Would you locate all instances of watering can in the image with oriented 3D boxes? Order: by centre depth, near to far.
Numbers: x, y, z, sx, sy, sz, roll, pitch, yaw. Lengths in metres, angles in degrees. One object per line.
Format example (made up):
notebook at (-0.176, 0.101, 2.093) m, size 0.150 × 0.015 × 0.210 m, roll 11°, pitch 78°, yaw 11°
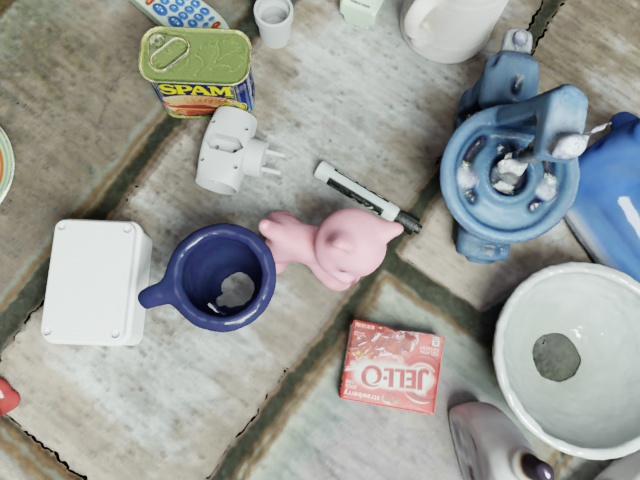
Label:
watering can at (0.142, -0.266, 0.540) m, size 0.101 × 0.194 × 0.173 m, roll 21°, pitch 78°, yaw 3°

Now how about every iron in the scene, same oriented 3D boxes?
iron at (0.334, -0.009, 0.517) m, size 0.119 × 0.141 × 0.258 m, roll -31°, pitch 80°, yaw -8°

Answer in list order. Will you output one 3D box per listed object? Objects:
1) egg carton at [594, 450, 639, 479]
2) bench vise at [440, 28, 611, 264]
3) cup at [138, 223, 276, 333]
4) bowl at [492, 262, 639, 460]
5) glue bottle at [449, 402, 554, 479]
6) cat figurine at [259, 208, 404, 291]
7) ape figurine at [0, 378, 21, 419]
egg carton at (0.269, 0.254, 0.494) m, size 0.150 × 0.069 × 0.107 m, roll -35°, pitch 81°, yaw -9°
bench vise at (0.159, -0.097, 0.490) m, size 0.121 × 0.220 × 0.207 m, roll -9°, pitch 78°, yaw -4°
cup at (-0.095, 0.043, 0.514) m, size 0.118 × 0.095 × 0.091 m, roll -17°, pitch 79°, yaw -5°
bowl at (0.230, 0.108, 0.522) m, size 0.167 × 0.075 × 0.167 m, roll 0°, pitch 78°, yaw -2°
glue bottle at (0.145, 0.172, 0.455) m, size 0.037 × 0.173 × 0.078 m, roll -10°, pitch 78°, yaw -4°
cat figurine at (0.005, 0.002, 0.515) m, size 0.127 × 0.118 × 0.067 m, roll 13°, pitch 77°, yaw 1°
ape figurine at (-0.316, 0.132, 0.488) m, size 0.076 × 0.092 × 0.078 m, roll -10°, pitch 78°, yaw -4°
